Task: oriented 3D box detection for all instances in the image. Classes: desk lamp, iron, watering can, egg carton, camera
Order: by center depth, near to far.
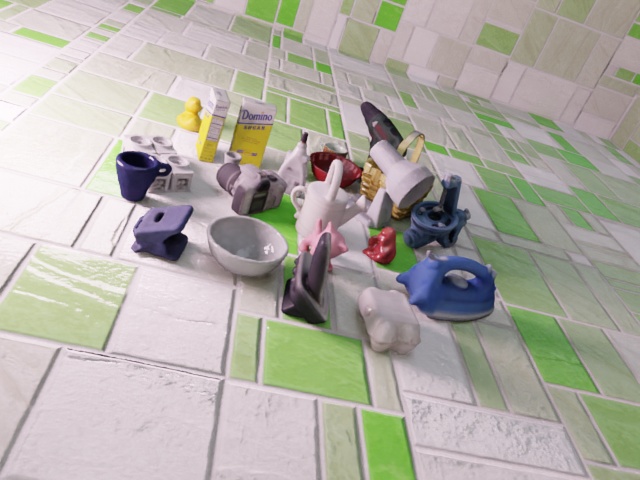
[{"bbox_3d":[0.131,0.155,1.121,0.107,0.069,0.150,9,31,-20],"label":"egg carton"},{"bbox_3d":[0.307,0.093,1.263,0.259,0.141,0.118,7,32,-23],"label":"iron"},{"bbox_3d":[0.024,-0.096,1.340,0.173,0.194,0.100,4,34,-28],"label":"watering can"},{"bbox_3d":[-0.172,-0.141,1.382,0.136,0.101,0.144,37,33,26],"label":"camera"},{"bbox_3d":[0.171,-0.135,1.480,0.202,0.213,0.118,38,34,27],"label":"desk lamp"}]

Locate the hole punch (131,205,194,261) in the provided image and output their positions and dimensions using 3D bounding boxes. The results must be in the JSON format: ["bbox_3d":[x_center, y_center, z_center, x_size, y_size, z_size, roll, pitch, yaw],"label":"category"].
[{"bbox_3d":[-0.306,-0.025,1.115,0.101,0.091,0.108,17,30,-7],"label":"hole punch"}]

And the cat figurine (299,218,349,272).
[{"bbox_3d":[0.011,0.004,1.243,0.067,0.118,0.127,5,33,-26],"label":"cat figurine"}]

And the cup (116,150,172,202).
[{"bbox_3d":[-0.385,-0.132,1.237,0.118,0.095,0.091,2,35,-31],"label":"cup"}]

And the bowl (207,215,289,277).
[{"bbox_3d":[-0.151,0.024,1.151,0.167,0.075,0.167,16,30,-9],"label":"bowl"}]

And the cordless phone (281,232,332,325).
[{"bbox_3d":[-0.003,0.052,1.087,0.094,0.185,0.147,15,30,-10],"label":"cordless phone"}]

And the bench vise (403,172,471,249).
[{"bbox_3d":[0.320,-0.085,1.486,0.121,0.220,0.208,34,32,22],"label":"bench vise"}]

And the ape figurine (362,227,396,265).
[{"bbox_3d":[0.151,0.009,1.351,0.076,0.092,0.078,16,30,-8],"label":"ape figurine"}]

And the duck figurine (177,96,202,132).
[{"bbox_3d":[-0.367,-0.368,1.648,0.078,0.086,0.104,8,32,-22],"label":"duck figurine"}]

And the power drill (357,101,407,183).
[{"bbox_3d":[0.160,-0.276,1.711,0.076,0.208,0.229,-4,38,-37],"label":"power drill"}]

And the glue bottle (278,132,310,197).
[{"bbox_3d":[-0.059,-0.199,1.478,0.078,0.173,0.037,22,29,2],"label":"glue bottle"}]
